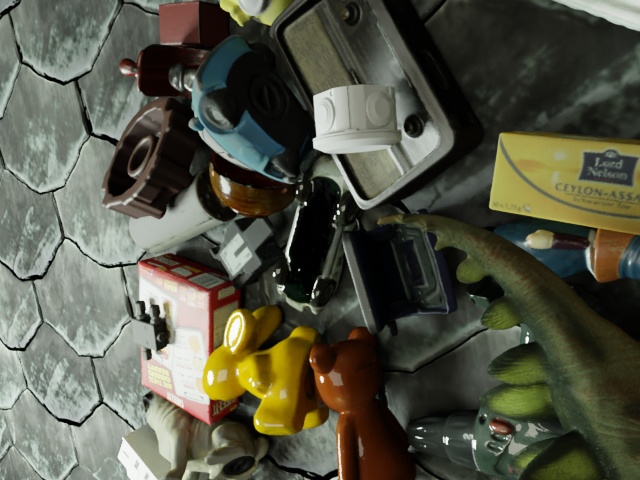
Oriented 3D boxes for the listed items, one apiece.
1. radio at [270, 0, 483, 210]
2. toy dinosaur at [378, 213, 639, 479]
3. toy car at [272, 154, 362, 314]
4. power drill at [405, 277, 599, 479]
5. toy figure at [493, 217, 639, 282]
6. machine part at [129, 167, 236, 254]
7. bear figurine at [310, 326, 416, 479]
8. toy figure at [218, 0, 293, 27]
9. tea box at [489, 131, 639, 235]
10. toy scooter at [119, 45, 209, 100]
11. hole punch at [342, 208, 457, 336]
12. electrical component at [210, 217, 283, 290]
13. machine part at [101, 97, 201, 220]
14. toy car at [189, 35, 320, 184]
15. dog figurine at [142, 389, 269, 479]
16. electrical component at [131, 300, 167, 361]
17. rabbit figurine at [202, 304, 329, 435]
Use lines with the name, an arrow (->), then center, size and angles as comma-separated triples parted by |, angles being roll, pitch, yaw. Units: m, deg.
radio -> 0.055, -0.159, 0.551 | 0.131, 0.073, 0.229 | -32, 83, 38
toy dinosaur -> 0.237, 0.135, 0.405 | 0.198, 0.105, 0.471 | -37, 87, 8
toy car -> -0.001, -0.002, 0.645 | 0.074, 0.056, 0.201 | 27, 117, 21
power drill -> 0.185, 0.141, 0.528 | 0.232, 0.086, 0.207 | 4, 100, 34
toy figure -> 0.231, 0.009, 0.470 | 0.155, 0.064, 0.057 | 2, 100, 36
machine part -> -0.196, -0.039, 0.765 | 0.243, 0.079, 0.079 | -21, 88, 39
bear figurine -> 0.031, 0.212, 0.635 | 0.132, 0.120, 0.196 | -30, 81, 41
toy figure -> -0.086, -0.305, 0.618 | 0.180, 0.089, 0.082 | 37, 134, 34
tea box -> 0.237, -0.047, 0.431 | 0.170, 0.098, 0.068 | 16, 110, 35
toy scooter -> -0.160, -0.201, 0.662 | 0.184, 0.135, 0.075 | 22, 112, 29
hole punch -> 0.085, 0.030, 0.561 | 0.092, 0.116, 0.142 | -20, 87, 11
electrical component -> -0.089, 0.005, 0.715 | 0.075, 0.048, 0.119 | 52, 125, 14
machine part -> -0.233, -0.110, 0.740 | 0.179, 0.056, 0.179 | -24, 53, 36
toy car -> -0.078, -0.131, 0.589 | 0.103, 0.109, 0.161 | -12, 133, 46
dog figurine -> -0.183, 0.287, 0.840 | 0.191, 0.172, 0.121 | -119, 27, -47
electrical component -> -0.250, 0.137, 0.793 | 0.063, 0.021, 0.094 | 9, 106, 37
rabbit figurine -> -0.084, 0.167, 0.698 | 0.173, 0.122, 0.162 | -6, 87, 29
